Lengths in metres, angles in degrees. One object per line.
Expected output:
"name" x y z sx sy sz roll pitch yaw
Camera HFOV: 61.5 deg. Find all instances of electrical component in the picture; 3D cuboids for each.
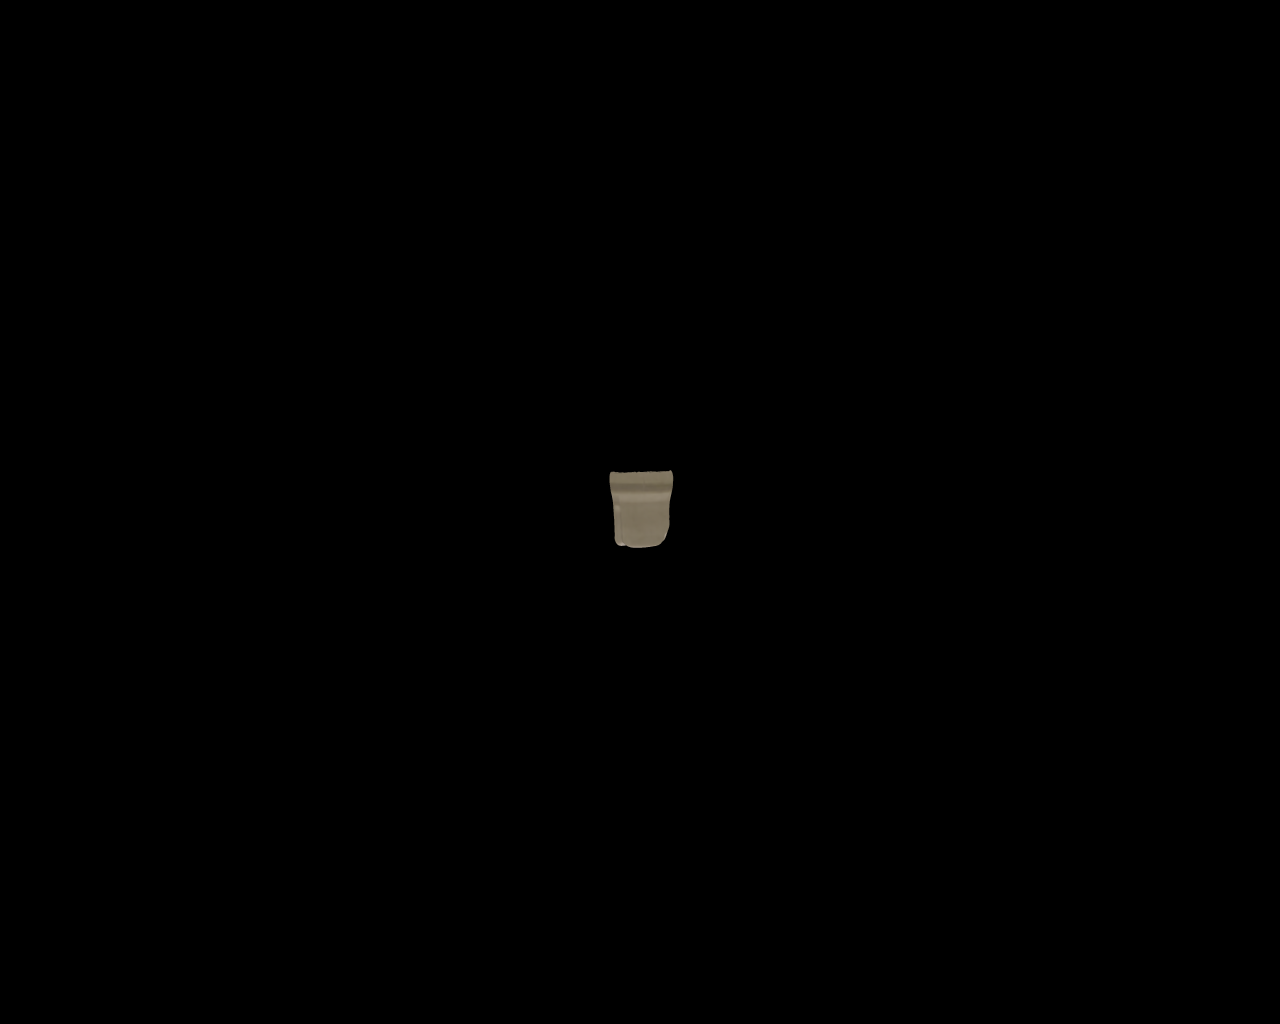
"electrical component" 0.001 -0.003 0.650 0.040 0.046 0.040 0 2 0
